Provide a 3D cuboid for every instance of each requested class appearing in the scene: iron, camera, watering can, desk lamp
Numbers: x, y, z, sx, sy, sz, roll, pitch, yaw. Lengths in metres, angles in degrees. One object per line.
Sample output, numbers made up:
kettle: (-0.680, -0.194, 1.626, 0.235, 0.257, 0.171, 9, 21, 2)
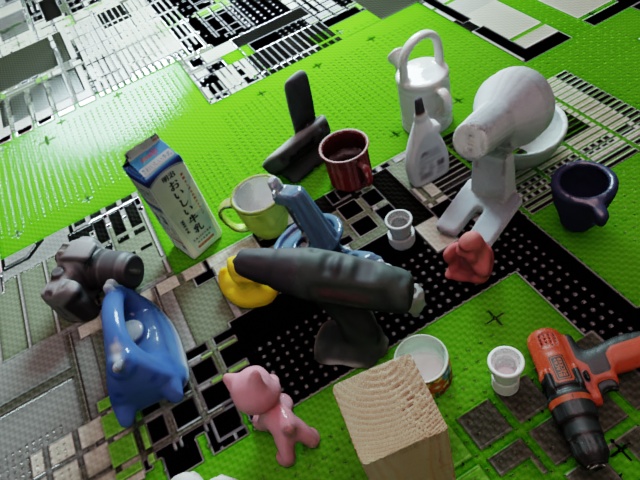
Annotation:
iron: (-0.290, 0.139, 0.863, 0.118, 0.142, 0.257, -25, 48, -6)
camera: (-0.388, 0.059, 0.990, 0.136, 0.101, 0.143, 2, 51, 18)
watering can: (0.186, -0.301, 1.071, 0.172, 0.194, 0.101, 26, 61, 33)
desk lamp: (0.267, -0.131, 0.884, 0.117, 0.214, 0.203, 23, 60, 32)

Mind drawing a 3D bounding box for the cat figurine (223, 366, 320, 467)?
cat figurine: (-0.067, 0.216, 0.745, 0.067, 0.118, 0.127, -38, 50, -17)

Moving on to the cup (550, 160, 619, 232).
cup: (0.395, -0.048, 0.854, 0.091, 0.095, 0.117, -14, 47, 5)

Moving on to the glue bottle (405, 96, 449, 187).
glue bottle: (0.177, -0.171, 0.973, 0.078, 0.173, 0.037, -27, 48, -7)

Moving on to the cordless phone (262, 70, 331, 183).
cordless phone: (-0.056, -0.214, 1.073, 0.093, 0.185, 0.148, 28, 63, 34)

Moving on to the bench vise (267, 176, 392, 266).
bench vise: (0.011, -0.006, 0.847, 0.207, 0.220, 0.121, 3, 51, 19)

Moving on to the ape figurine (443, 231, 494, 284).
ape figurine: (0.222, 0.021, 0.847, 0.076, 0.092, 0.077, -26, 48, -6)

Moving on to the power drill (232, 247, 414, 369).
power drill: (0.015, 0.088, 0.770, 0.229, 0.209, 0.075, 1, 50, 17)

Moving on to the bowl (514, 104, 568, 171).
bowl: (0.339, -0.174, 0.995, 0.167, 0.075, 0.167, -8, 48, 10)

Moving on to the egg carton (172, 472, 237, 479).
egg carton: (-0.150, 0.356, 0.680, 0.107, 0.069, 0.150, -2, 49, 15)

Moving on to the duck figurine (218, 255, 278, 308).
duck figurine: (-0.124, 0.057, 0.923, 0.104, 0.086, 0.077, 13, 55, 26)
